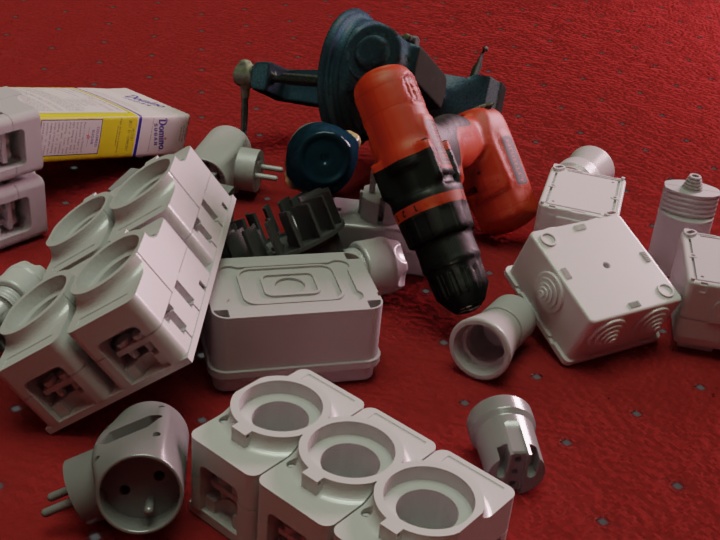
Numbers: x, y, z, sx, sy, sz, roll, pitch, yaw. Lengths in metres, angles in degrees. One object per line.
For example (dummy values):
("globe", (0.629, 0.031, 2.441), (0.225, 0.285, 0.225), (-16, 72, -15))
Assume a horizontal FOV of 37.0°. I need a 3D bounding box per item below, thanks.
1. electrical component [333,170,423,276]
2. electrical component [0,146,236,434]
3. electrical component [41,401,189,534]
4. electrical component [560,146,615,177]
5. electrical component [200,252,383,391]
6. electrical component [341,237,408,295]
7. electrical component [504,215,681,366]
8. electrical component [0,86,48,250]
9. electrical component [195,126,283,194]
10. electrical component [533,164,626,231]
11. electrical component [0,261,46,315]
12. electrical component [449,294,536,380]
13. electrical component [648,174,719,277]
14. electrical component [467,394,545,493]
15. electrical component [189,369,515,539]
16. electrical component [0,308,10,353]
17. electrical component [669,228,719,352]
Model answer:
("electrical component", (0.017, -0.043, 0.834), (0.083, 0.075, 0.047), (7, 30, 3))
("electrical component", (-0.151, 0.002, 0.681), (0.105, 0.060, 0.186), (-27, 28, 18))
("electrical component", (-0.130, 0.110, 0.569), (0.079, 0.043, 0.077), (-23, 15, -1))
("electrical component", (0.198, -0.082, 0.964), (0.045, 0.045, 0.055), (21, 33, 25))
("electrical component", (-0.047, 0.033, 0.709), (0.113, 0.057, 0.078), (-3, 31, -15))
("electrical component", (0.000, 0.000, 0.789), (0.062, 0.043, 0.043), (-11, 33, -25))
("electrical component", (0.166, 0.011, 0.763), (0.100, 0.048, 0.099), (-12, 55, -27))
("electrical component", (-0.323, -0.099, 0.848), (0.186, 0.105, 0.060), (26, 35, 32))
("electrical component", (-0.107, -0.087, 0.924), (0.079, 0.044, 0.077), (9, 30, 7))
("electrical component", (0.173, -0.035, 0.860), (0.062, 0.061, 0.096), (13, 31, 12))
("electrical component", (-0.235, 0.021, 0.723), (0.035, 0.035, 0.061), (13, 32, 14))
("electrical component", (0.094, 0.042, 0.734), (0.044, 0.044, 0.065), (20, 27, 23))
("electrical component", (0.259, -0.039, 0.861), (0.043, 0.081, 0.043), (4, 30, -2))
("electrical component", (0.086, 0.102, 0.629), (0.040, 0.040, 0.046), (0, 36, -8))
("electrical component", (-0.007, 0.117, 0.563), (0.150, 0.061, 0.089), (26, 36, 32))
("electrical component", (-0.209, 0.033, 0.705), (0.035, 0.035, 0.061), (18, 30, 22))
("electrical component", (0.262, 0.015, 0.787), (0.062, 0.061, 0.096), (9, 30, 7))
